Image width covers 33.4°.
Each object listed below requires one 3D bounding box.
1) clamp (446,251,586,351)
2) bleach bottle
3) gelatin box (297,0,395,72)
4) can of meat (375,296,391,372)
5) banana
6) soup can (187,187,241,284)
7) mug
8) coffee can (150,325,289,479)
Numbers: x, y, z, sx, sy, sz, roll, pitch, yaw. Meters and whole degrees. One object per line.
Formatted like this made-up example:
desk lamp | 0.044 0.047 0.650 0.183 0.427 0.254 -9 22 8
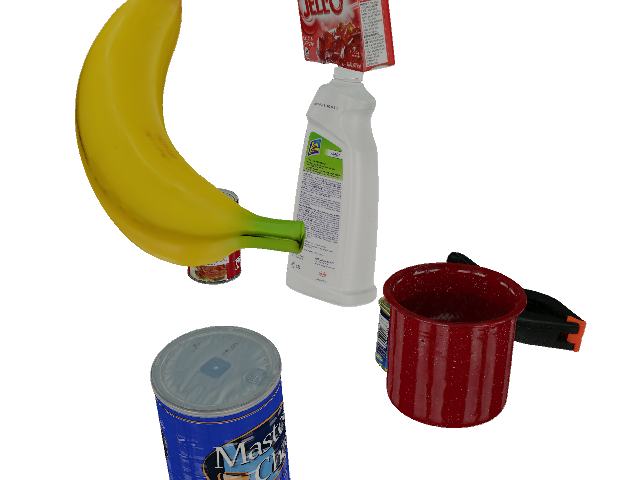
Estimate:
clamp | 0.166 0.055 0.995 0.172 0.039 0.120 20 31 19
bleach bottle | 0.023 -0.063 1.136 0.103 0.251 0.067 17 16 37
gelatin box | 0.015 -0.161 0.752 0.030 0.073 0.089 -17 22 -25
can of meat | 0.118 0.111 1.307 0.101 0.084 0.057 -9 30 -26
banana | -0.070 -0.049 0.455 0.069 0.037 0.198 -9 45 -20
soup can | -0.134 -0.006 1.324 0.068 0.102 0.068 0 26 0
mug | 0.086 0.065 0.718 0.093 0.081 0.117 2 24 0
coffee can | -0.079 0.155 0.871 0.103 0.140 0.103 -2 34 1
